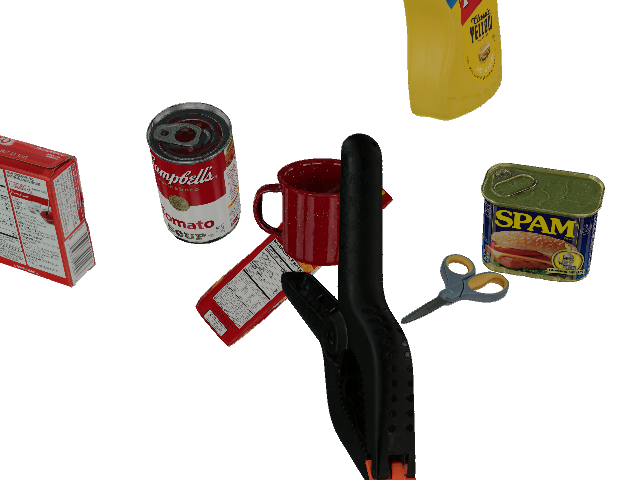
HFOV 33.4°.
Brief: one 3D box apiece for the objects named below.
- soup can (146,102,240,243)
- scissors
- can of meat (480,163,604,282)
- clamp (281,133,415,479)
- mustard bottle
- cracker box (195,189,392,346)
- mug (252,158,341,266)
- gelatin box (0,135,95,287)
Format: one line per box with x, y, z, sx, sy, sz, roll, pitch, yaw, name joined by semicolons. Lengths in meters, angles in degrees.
-0.103;-0.054;0.879;0.068;0.068;0.102;0;-40;1;soup can
0.146;0.056;1.295;0.201;0.016;0.096;-8;39;-37;scissors
0.192;-0.014;0.938;0.102;0.084;0.057;10;43;16;can of meat
0.024;0.050;0.661;0.036;0.210;0.165;0;-42;-20;clamp
0.097;-0.193;0.792;0.058;0.191;0.096;16;39;35;mustard bottle
-0.032;0.013;1.260;0.214;0.072;0.164;-43;-2;29;cracker box
-0.009;-0.027;1.057;0.117;0.081;0.093;2;26;1;mug
-0.186;-0.021;0.679;0.073;0.089;0.030;16;41;21;gelatin box
